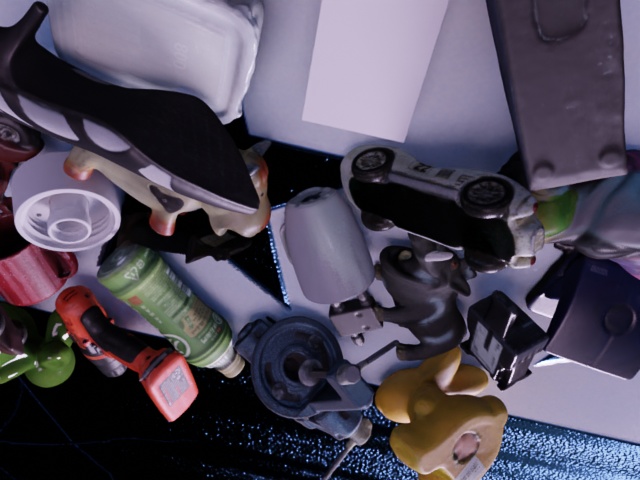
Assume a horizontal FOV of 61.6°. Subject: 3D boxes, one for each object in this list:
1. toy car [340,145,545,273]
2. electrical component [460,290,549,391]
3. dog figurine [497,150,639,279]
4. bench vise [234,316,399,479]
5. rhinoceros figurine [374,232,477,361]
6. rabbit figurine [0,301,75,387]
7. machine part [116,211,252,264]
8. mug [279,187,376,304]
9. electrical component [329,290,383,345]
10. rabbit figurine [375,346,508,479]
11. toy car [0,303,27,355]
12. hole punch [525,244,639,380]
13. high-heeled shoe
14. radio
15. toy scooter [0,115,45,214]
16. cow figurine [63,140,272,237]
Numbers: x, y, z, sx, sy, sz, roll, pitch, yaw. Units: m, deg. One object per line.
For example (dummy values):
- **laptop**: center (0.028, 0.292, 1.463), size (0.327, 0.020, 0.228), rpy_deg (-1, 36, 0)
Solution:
- **toy car**: center (0.099, -0.033, 0.473), size (0.202, 0.056, 0.073), rpy_deg (23, 143, 39)
- **electrical component**: center (0.190, 0.092, 0.555), size (0.048, 0.075, 0.119), rpy_deg (-22, 134, -20)
- **dog figurine**: center (0.255, -0.012, 0.490), size (0.219, 0.108, 0.191), rpy_deg (-12, 129, 24)
- **bench vise**: center (0.001, 0.179, 0.646), size (0.223, 0.129, 0.240), rpy_deg (54, 153, -3)
- **rhinoceros figurine**: center (0.115, 0.056, 0.587), size (0.112, 0.073, 0.190), rpy_deg (-7, 128, 17)
- **rabbit figurine**: center (-0.408, 0.144, 0.745), size (0.159, 0.121, 0.170), rpy_deg (-25, 139, 19)
- **machine part**: center (-0.149, -0.002, 0.582), size (0.139, 0.084, 0.039), rpy_deg (10, 110, 12)
- **mug**: center (-0.001, -0.002, 0.565), size (0.110, 0.081, 0.107), rpy_deg (16, 130, 49)
- **electrical component**: center (0.047, 0.094, 0.662), size (0.063, 0.021, 0.093), rpy_deg (-15, 124, 20)
- **rabbit figurine**: center (0.135, 0.205, 0.668), size (0.121, 0.173, 0.162), rpy_deg (42, 79, -24)
- **toy car**: center (-0.413, 0.055, 0.624), size (0.202, 0.053, 0.089), rpy_deg (53, 158, 8)
- **hole punch**: center (0.295, 0.073, 0.562), size (0.142, 0.092, 0.115), rpy_deg (20, 126, -3)
- **high-heeled shoe**: center (-0.176, -0.083, 0.447), size (0.145, 0.086, 0.248), rpy_deg (-24, 120, 43)
- **radio**: center (0.155, -0.154, 0.368), size (0.073, 0.131, 0.229), rpy_deg (-13, 126, 21)
- **toy scooter**: center (-0.375, -0.088, 0.555), size (0.184, 0.075, 0.135), rpy_deg (9, 132, -4)
- **cow figurine**: center (-0.132, -0.070, 0.520), size (0.195, 0.085, 0.127), rpy_deg (34, 124, -10)
